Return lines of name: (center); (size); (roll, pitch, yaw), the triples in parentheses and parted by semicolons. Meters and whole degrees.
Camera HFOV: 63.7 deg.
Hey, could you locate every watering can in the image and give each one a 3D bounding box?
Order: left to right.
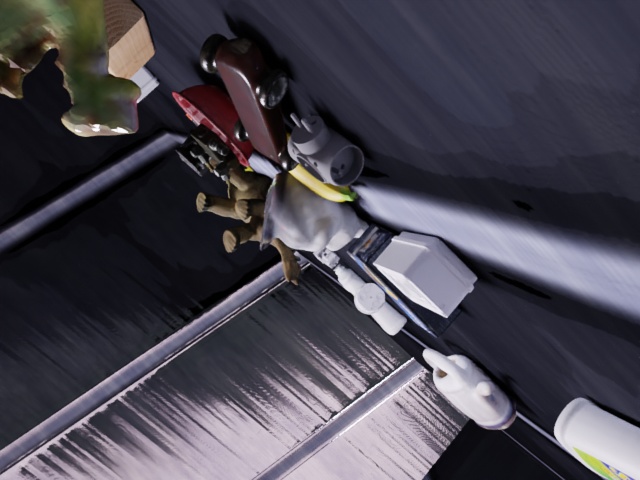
watering can: (0.349, 0.340, 1.154); (0.223, 0.104, 0.347); (42, 174, -9)

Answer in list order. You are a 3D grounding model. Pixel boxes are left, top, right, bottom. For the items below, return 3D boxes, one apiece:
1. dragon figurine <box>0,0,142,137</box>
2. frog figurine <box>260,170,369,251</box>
dragon figurine: (-0.309, -0.254, 0.478); (0.410, 0.243, 0.122); (40, 178, -3)
frog figurine: (0.002, -0.037, 0.742); (0.159, 0.120, 0.140); (10, -150, -11)
